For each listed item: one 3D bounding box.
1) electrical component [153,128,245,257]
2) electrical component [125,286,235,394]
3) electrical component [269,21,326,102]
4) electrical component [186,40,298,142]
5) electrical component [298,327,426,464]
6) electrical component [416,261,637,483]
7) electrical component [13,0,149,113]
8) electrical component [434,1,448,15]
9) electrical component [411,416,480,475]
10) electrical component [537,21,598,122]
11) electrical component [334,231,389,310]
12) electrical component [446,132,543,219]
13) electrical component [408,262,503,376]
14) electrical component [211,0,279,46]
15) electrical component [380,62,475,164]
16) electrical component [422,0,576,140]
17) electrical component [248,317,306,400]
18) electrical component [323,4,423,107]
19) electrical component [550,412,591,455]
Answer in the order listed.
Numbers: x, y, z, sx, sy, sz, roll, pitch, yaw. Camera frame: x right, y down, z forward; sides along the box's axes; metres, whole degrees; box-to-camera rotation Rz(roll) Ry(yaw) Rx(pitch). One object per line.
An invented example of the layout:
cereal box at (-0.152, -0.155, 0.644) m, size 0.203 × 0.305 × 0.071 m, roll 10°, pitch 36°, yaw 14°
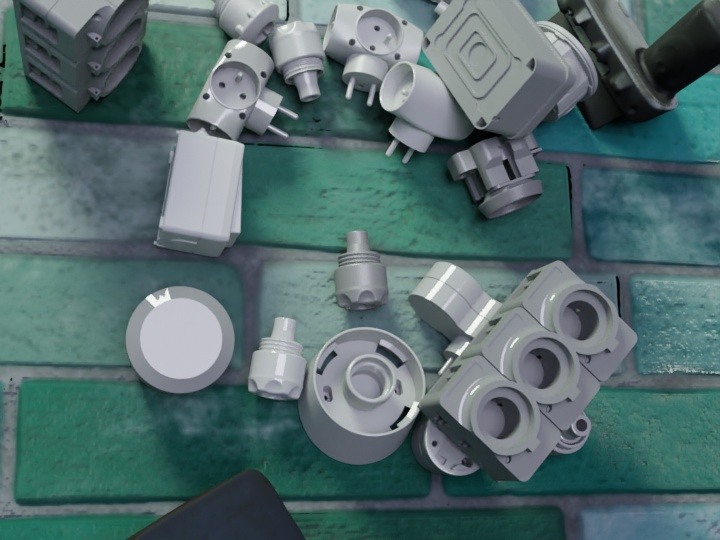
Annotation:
electrical component at (-0.122, -0.064, 0.843) m, size 0.061 × 0.062 × 0.096 m, roll 11°, pitch 76°, yaw -13°
electrical component at (-0.138, 0.056, 0.819) m, size 0.080 × 0.051 × 0.080 m, roll 3°, pitch 78°, yaw -14°
electrical component at (-0.049, -0.172, 0.896) m, size 0.043 × 0.043 × 0.062 m, roll -14°, pitch 84°, yaw -17°
electrical component at (-0.089, -0.135, 0.877) m, size 0.079 × 0.044 × 0.077 m, roll 28°, pitch 73°, yaw -10°
electrical component at (0.002, 0.098, 0.854) m, size 0.099 × 0.064 × 0.099 m, roll 6°, pitch 63°, yaw -11°
electrical component at (0.130, 0.077, 0.824) m, size 0.089 × 0.062 × 0.150 m, roll 44°, pitch 72°, yaw -4°
electrical component at (-0.201, -0.188, 0.801) m, size 0.062 × 0.150 × 0.089 m, roll 36°, pitch 72°, yaw -4°
electrical component at (0.093, -0.215, 0.948) m, size 0.061 × 0.035 × 0.035 m, roll 36°, pitch 72°, yaw -3°
electrical component at (0.071, 0.137, 0.860) m, size 0.055 × 0.047 × 0.055 m, roll 3°, pitch 77°, yaw -14°
electrical component at (0.162, -0.170, 0.934) m, size 0.051 × 0.080 × 0.080 m, roll -41°, pitch 91°, yaw -14°
electrical component at (0.000, 0.000, 0.872) m, size 0.043 × 0.043 × 0.062 m, roll -2°, pitch 78°, yaw -15°
electrical component at (0.121, -0.080, 0.915) m, size 0.078 × 0.058 × 0.057 m, roll -20°, pitch 81°, yaw -18°
electrical component at (0.094, 0.064, 0.879) m, size 0.138 × 0.052 × 0.073 m, roll 41°, pitch 71°, yaw -4°
electrical component at (-0.102, -0.216, 0.892) m, size 0.062 × 0.048 × 0.048 m, roll 42°, pitch 71°, yaw 6°
electrical component at (0.050, -0.126, 0.905) m, size 0.077 × 0.043 × 0.079 m, roll 18°, pitch 113°, yaw -37°
electrical component at (0.113, -0.171, 0.878) m, size 0.057 × 0.078 × 0.113 m, roll 5°, pitch 46°, yaw -44°
electrical component at (-0.063, 0.069, 0.841) m, size 0.043 × 0.043 × 0.062 m, roll 12°, pitch 74°, yaw -12°
electrical component at (0.007, -0.177, 0.911) m, size 0.077 × 0.044 × 0.079 m, roll 15°, pitch 75°, yaw -11°
electrical component at (0.167, 0.129, 0.880) m, size 0.043 × 0.062 × 0.043 m, roll 3°, pitch 78°, yaw -14°
